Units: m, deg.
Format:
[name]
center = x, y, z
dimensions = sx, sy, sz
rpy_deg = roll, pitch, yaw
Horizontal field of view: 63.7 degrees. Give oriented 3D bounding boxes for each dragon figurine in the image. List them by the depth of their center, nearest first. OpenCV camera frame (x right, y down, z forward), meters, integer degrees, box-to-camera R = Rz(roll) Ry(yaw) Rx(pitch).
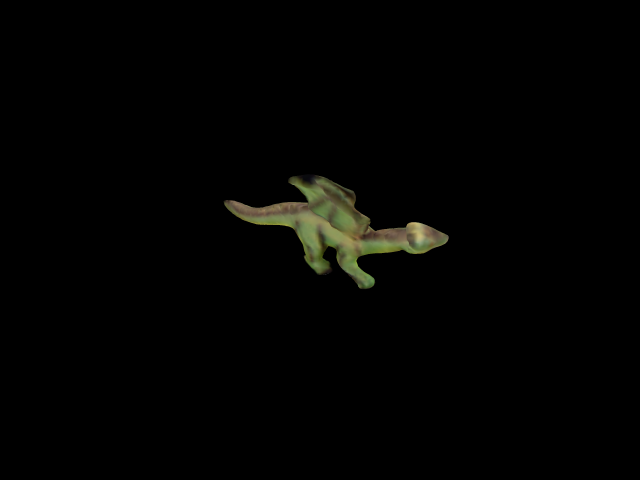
[dragon figurine]
center = 0.003, -0.043, 0.850
dimensions = 0.411, 0.124, 0.238
rpy_deg = 18, -27, 10
